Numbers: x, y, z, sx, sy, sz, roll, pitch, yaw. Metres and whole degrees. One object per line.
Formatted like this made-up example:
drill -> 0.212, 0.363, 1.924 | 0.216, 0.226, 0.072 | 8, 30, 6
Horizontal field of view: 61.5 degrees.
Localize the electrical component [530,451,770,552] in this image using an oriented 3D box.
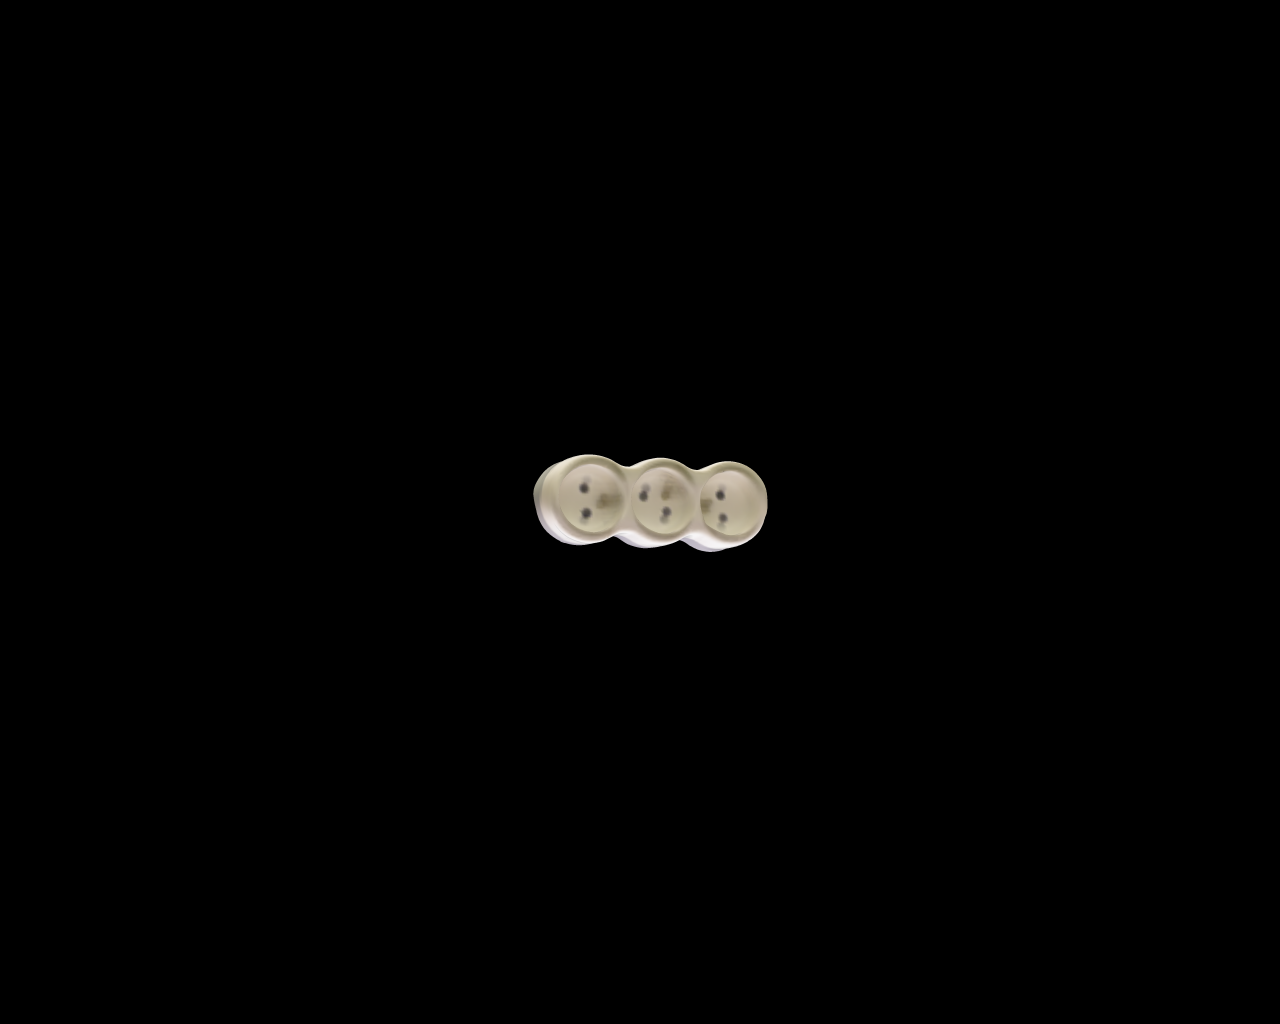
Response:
electrical component -> 0.001, -0.003, 0.650 | 0.138, 0.052, 0.073 | 3, -7, -22
